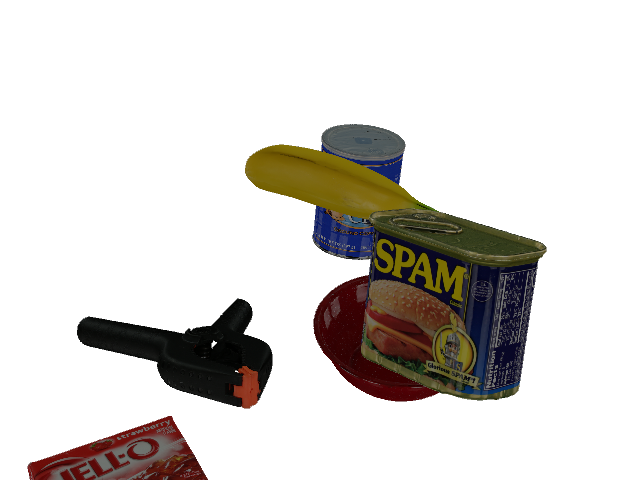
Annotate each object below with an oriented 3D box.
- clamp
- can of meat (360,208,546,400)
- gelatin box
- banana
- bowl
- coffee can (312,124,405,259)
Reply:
[{"bbox_3d":[-0.093,0.090,0.904,0.164,0.036,0.210,-9,16,-33],"label":"clamp"},{"bbox_3d":[0.070,0.034,0.598,0.057,0.084,0.102,-7,19,-40],"label":"can of meat"},{"bbox_3d":[-0.112,0.140,0.599,0.089,0.030,0.073,-16,28,-20],"label":"gelatin box"},{"bbox_3d":[-0.004,-0.042,0.788,0.198,0.037,0.069,20,-15,44],"label":"banana"},{"bbox_3d":[0.073,0.100,1.007,0.162,0.055,0.162,2,37,-2],"label":"bowl"},{"bbox_3d":[0.046,-0.061,1.329,0.103,0.140,0.103,4,27,-2],"label":"coffee can"}]
